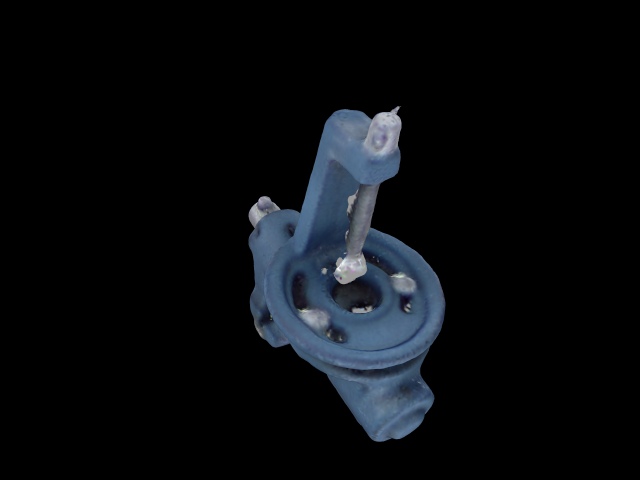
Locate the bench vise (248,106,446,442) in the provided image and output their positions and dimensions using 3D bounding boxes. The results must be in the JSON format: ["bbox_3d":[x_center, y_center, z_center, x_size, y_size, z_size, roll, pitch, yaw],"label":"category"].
[{"bbox_3d":[-0.004,0.006,0.392,0.206,0.220,0.122,24,39,34],"label":"bench vise"}]
